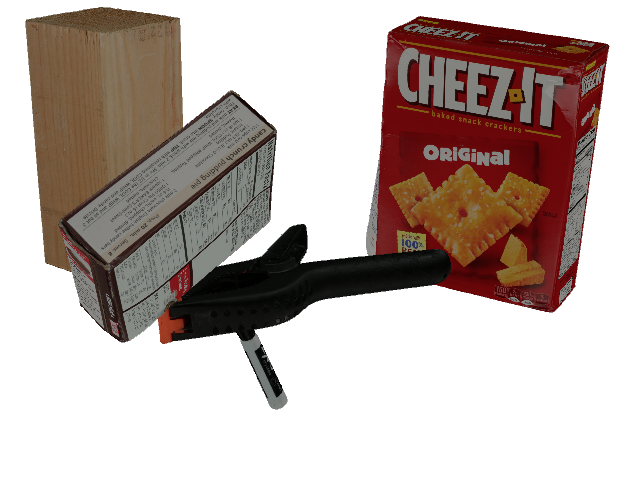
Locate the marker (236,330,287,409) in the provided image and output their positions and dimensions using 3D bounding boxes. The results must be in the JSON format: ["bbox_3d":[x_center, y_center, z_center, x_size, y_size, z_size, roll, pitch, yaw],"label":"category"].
[{"bbox_3d":[-0.058,0.113,1.011,0.020,0.121,0.020,-14,36,10],"label":"marker"}]

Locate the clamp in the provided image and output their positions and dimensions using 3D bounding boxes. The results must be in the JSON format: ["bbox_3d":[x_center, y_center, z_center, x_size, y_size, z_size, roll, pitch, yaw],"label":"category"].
[{"bbox_3d":[-0.021,0.030,0.754,0.165,0.036,0.209,7,19,39],"label":"clamp"}]

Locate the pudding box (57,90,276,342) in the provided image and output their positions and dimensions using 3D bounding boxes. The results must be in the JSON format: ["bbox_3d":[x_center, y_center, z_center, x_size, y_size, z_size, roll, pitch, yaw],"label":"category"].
[{"bbox_3d":[-0.073,-0.010,0.537,0.039,0.113,0.090,39,-25,16],"label":"pudding box"}]

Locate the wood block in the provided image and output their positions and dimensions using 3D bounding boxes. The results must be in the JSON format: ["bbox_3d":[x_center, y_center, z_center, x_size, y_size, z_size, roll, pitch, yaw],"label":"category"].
[{"bbox_3d":[-0.174,-0.080,0.879,0.091,0.206,0.090,15,25,31],"label":"wood block"}]

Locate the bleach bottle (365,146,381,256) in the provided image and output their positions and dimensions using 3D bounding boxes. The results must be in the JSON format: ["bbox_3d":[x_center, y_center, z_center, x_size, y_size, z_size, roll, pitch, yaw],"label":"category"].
[{"bbox_3d":[0.094,-0.093,1.141,0.068,0.251,0.102,1,26,-8],"label":"bleach bottle"}]

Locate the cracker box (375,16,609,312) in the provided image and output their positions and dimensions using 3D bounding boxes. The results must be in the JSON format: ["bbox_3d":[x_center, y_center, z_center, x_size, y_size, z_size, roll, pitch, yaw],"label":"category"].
[{"bbox_3d":[0.133,-0.061,0.872,0.164,0.214,0.072,14,28,25],"label":"cracker box"}]
